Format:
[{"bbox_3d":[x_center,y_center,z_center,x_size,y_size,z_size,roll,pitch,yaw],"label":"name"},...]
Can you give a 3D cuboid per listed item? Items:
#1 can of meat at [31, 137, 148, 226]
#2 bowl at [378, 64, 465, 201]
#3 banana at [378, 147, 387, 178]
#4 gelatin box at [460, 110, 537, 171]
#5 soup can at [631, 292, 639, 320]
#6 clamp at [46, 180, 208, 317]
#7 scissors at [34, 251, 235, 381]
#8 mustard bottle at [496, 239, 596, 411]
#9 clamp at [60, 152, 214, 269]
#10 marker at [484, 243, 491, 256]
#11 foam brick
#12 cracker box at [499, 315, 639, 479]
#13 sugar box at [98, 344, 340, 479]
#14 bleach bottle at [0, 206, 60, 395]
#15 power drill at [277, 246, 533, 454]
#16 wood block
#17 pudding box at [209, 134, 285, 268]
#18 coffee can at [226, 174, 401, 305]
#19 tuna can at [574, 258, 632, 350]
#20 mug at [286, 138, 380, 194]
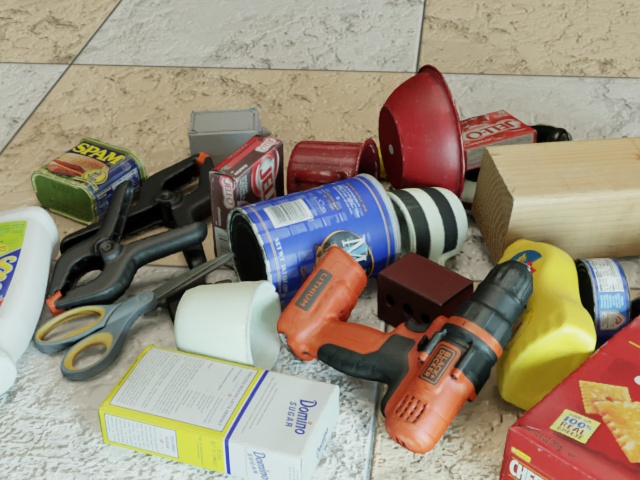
[{"bbox_3d":[-0.259,-0.065,1.196,0.102,0.057,0.083,18,41,30],"label":"can of meat"},{"bbox_3d":[0.101,-0.103,1.136,0.055,0.162,0.162,-10,34,-10],"label":"bowl"},{"bbox_3d":[0.112,-0.107,1.256,0.197,0.037,0.070,-14,36,-18],"label":"banana"},{"bbox_3d":[0.181,-0.110,1.164,0.089,0.030,0.073,-16,29,-14],"label":"gelatin box"},{"bbox_3d":[0.324,0.058,0.959,0.069,0.068,0.102,23,40,34],"label":"soup can"},{"bbox_3d":[-0.209,0.009,1.059,0.171,0.039,0.120,-36,49,-24],"label":"clamp"},{"bbox_3d":[-0.164,0.072,0.985,0.201,0.016,0.096,-19,42,-6],"label":"scissors"},{"bbox_3d":[0.190,0.057,0.946,0.058,0.096,0.191,25,30,-12],"label":"mustard bottle"},{"bbox_3d":[-0.174,-0.031,1.155,0.165,0.036,0.209,6,37,11],"label":"clamp"},{"bbox_3d":[0.225,-0.010,1.115,0.121,0.020,0.020,-19,37,-25],"label":"marker"},{"bbox_3d":[0.097,0.055,0.991,0.078,0.053,0.051,26,43,37],"label":"foam brick"},{"bbox_3d":[0.266,0.151,0.810,0.164,0.072,0.213,30,45,34],"label":"cracker box"},{"bbox_3d":[-0.081,0.143,0.874,0.176,0.048,0.093,13,36,16],"label":"sugar box"},{"bbox_3d":[-0.300,0.067,0.986,0.102,0.068,0.251,-13,35,-1],"label":"bleach bottle"},{"bbox_3d":[0.069,0.070,0.912,0.188,0.057,0.184,23,68,39],"label":"power drill"},{"bbox_3d":[0.269,-0.041,1.072,0.206,0.090,0.091,-4,43,-11],"label":"wood block"},{"bbox_3d":[-0.072,-0.039,1.091,0.039,0.113,0.089,20,39,23],"label":"pudding box"},{"bbox_3d":[-0.007,0.001,1.033,0.140,0.103,0.103,-16,35,-21],"label":"coffee can"},{"bbox_3d":[0.247,0.059,0.947,0.033,0.086,0.086,-2,33,-2],"label":"tuna can"},{"bbox_3d":[0.010,-0.065,1.140,0.082,0.093,0.117,5,5,19],"label":"mug"}]
